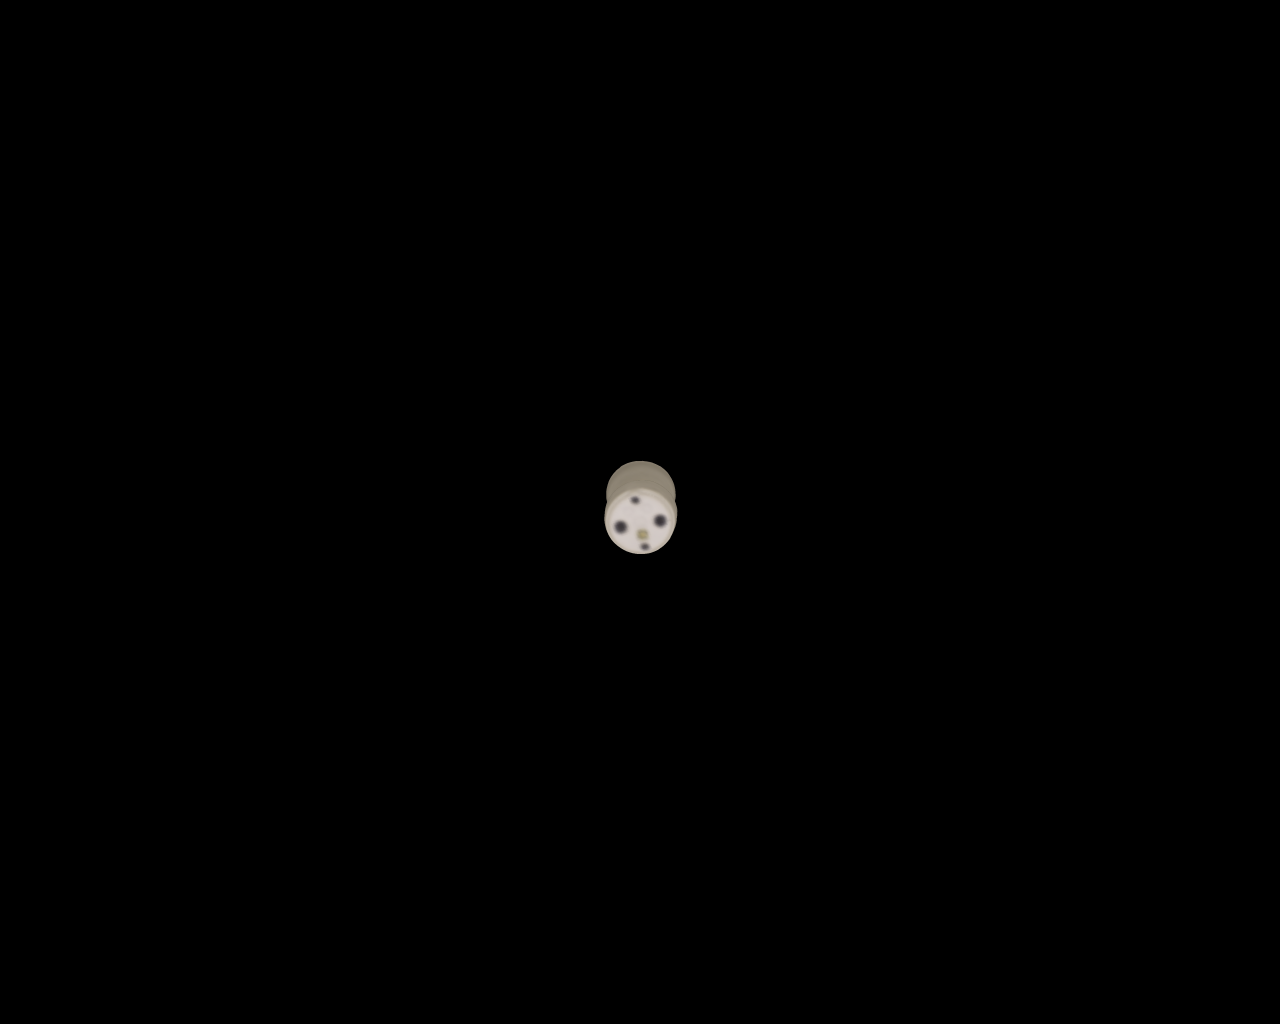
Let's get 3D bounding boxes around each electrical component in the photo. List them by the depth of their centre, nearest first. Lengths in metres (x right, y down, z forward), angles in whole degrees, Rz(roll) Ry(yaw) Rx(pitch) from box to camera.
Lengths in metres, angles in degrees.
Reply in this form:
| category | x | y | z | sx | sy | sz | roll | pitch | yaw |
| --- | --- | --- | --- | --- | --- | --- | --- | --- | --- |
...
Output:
| category | x | y | z | sx | sy | sz | roll | pitch | yaw |
| --- | --- | --- | --- | --- | --- | --- | --- | --- | --- |
| electrical component | 0.001 | -0.003 | 0.650 | 0.045 | 0.044 | 0.055 | 0 | 20 | 0 |
